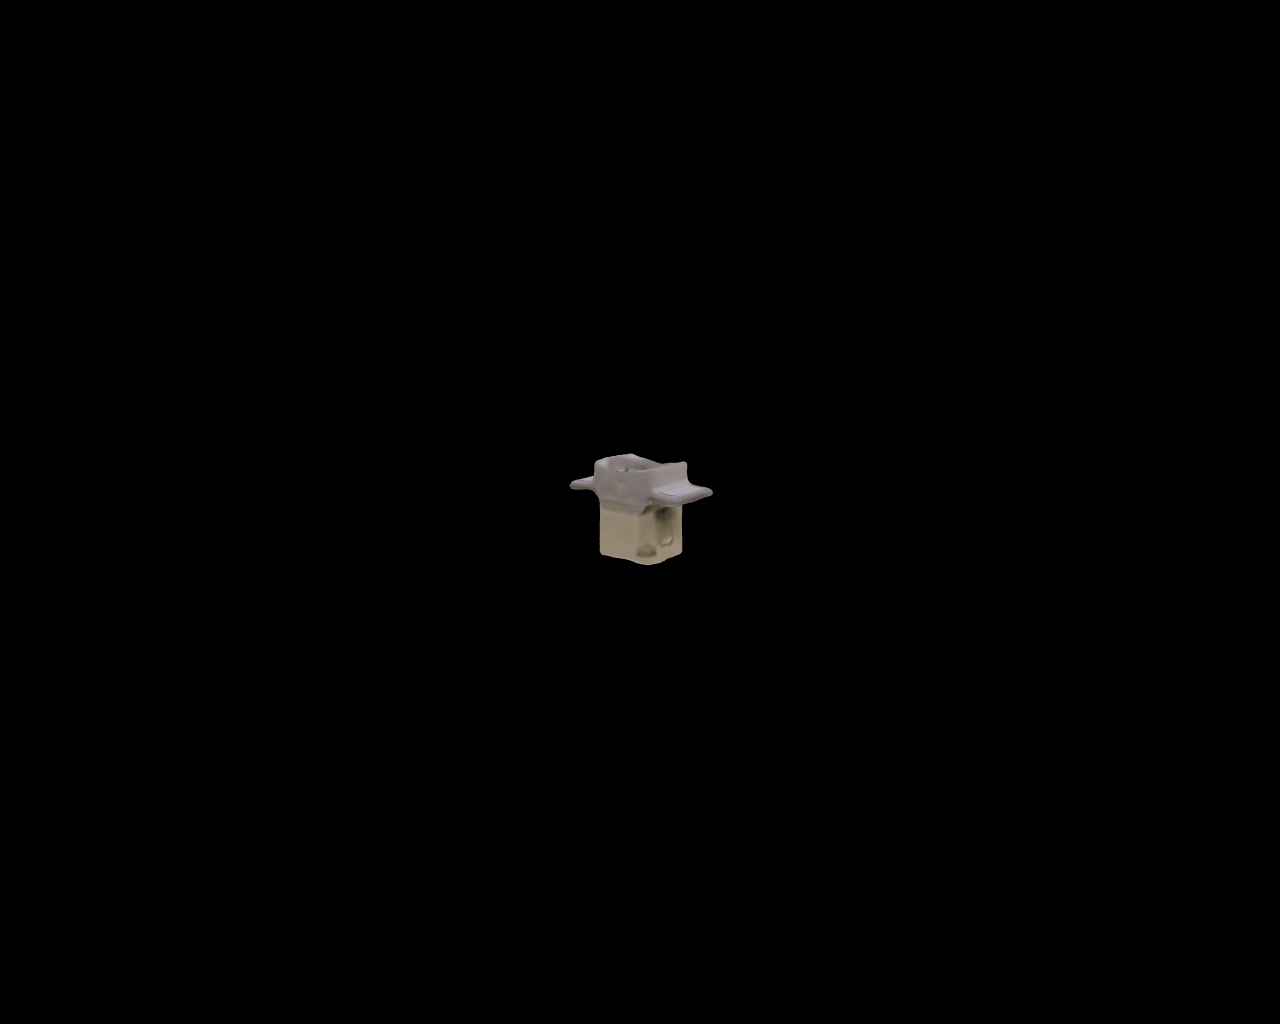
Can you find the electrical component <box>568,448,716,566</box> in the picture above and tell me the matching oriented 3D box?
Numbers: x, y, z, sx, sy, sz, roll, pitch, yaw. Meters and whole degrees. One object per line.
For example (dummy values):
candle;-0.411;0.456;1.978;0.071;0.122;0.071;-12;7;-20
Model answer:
electrical component;0.001;-0.003;0.650;0.081;0.063;0.042;11;18;37
